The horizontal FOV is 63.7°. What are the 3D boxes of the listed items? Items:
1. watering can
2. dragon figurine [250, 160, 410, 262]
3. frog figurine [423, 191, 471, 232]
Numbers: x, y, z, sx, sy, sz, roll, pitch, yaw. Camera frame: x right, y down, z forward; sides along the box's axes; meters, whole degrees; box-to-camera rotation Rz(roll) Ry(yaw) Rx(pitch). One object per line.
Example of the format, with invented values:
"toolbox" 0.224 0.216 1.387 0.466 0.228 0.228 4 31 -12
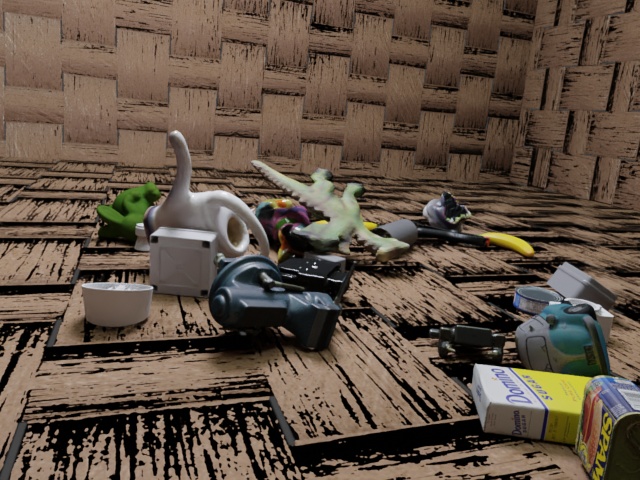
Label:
"watering can" -0.237 -0.049 0.966 0.223 0.106 0.341 -12 -48 25
"dragon figurine" 0.003 -0.058 1.151 0.410 0.120 0.247 21 26 0
"frog figurine" 0.390 -0.067 1.643 0.137 0.125 0.157 24 -24 -4
